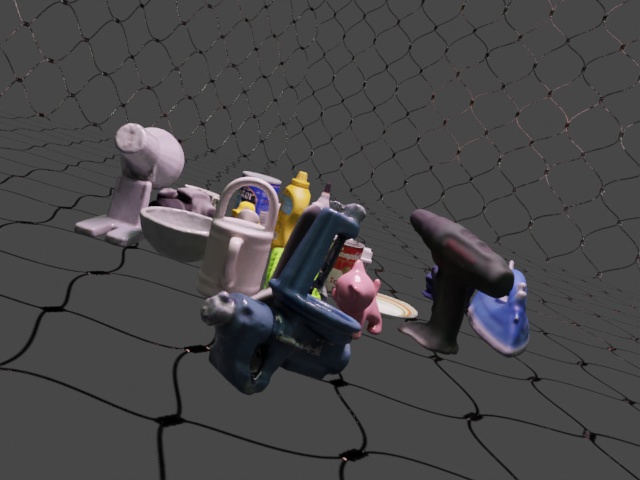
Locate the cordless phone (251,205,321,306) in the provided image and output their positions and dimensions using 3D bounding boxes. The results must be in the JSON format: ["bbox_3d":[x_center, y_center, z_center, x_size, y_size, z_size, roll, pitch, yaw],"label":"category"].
[{"bbox_3d":[-0.051,0.038,0.811,0.094,0.185,0.148,17,10,7],"label":"cordless phone"}]

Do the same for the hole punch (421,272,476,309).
[{"bbox_3d":[0.298,0.101,1.283,0.101,0.091,0.108,9,13,-36],"label":"hole punch"}]

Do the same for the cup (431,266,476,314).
[{"bbox_3d":[0.254,0.108,1.164,0.092,0.095,0.117,10,12,-30],"label":"cup"}]

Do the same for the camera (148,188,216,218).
[{"bbox_3d":[-0.306,-0.065,1.210,0.142,0.101,0.137,22,12,30],"label":"camera"}]

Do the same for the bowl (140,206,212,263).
[{"bbox_3d":[-0.249,-0.003,1.039,0.167,0.075,0.167,16,10,-3],"label":"bowl"}]

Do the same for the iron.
[{"bbox_3d":[0.371,0.125,1.121,0.118,0.141,0.258,17,10,6],"label":"iron"}]

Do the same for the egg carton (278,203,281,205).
[{"bbox_3d":[-0.077,-0.053,1.591,0.108,0.069,0.149,7,13,-41],"label":"egg carton"}]

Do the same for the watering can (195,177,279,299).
[{"bbox_3d":[-0.127,-0.007,0.906,0.101,0.194,0.172,11,11,-26],"label":"watering can"}]

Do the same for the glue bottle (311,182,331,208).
[{"bbox_3d":[-0.001,-0.066,1.485,0.078,0.173,0.037,5,15,-46],"label":"glue bottle"}]

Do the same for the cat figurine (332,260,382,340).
[{"bbox_3d":[0.061,0.090,0.897,0.067,0.118,0.128,22,12,30],"label":"cat figurine"}]

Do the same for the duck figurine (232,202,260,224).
[{"bbox_3d":[-0.177,-0.048,1.360,0.077,0.086,0.105,22,12,31],"label":"duck figurine"}]

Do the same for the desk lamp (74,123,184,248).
[{"bbox_3d":[-0.346,-0.111,1.074,0.118,0.213,0.203,16,10,0],"label":"desk lamp"}]

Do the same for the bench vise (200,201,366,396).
[{"bbox_3d":[-0.020,0.061,0.636,0.121,0.220,0.208,22,12,29],"label":"bench vise"}]

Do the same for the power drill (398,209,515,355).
[{"bbox_3d":[0.207,0.073,0.960,0.076,0.208,0.228,8,13,-39],"label":"power drill"}]
